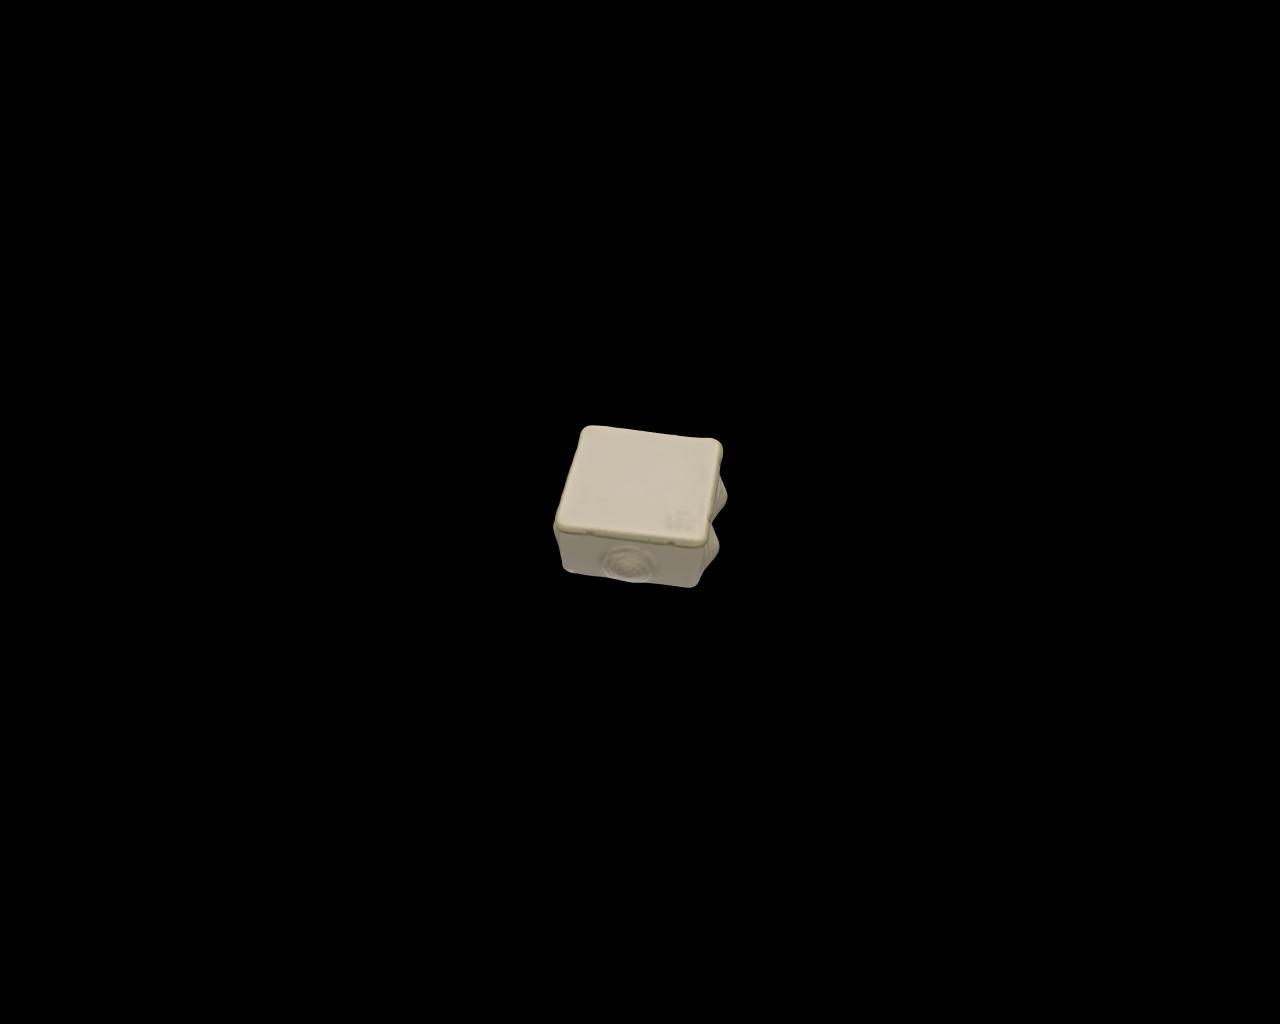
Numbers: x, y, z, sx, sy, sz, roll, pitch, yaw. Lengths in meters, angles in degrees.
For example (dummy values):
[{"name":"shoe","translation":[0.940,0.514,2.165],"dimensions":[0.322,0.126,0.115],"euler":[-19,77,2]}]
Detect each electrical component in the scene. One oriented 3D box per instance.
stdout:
[{"name":"electrical component","translation":[0.001,-0.003,0.650],"dimensions":[0.100,0.100,0.048],"euler":[7,-43,7]}]
